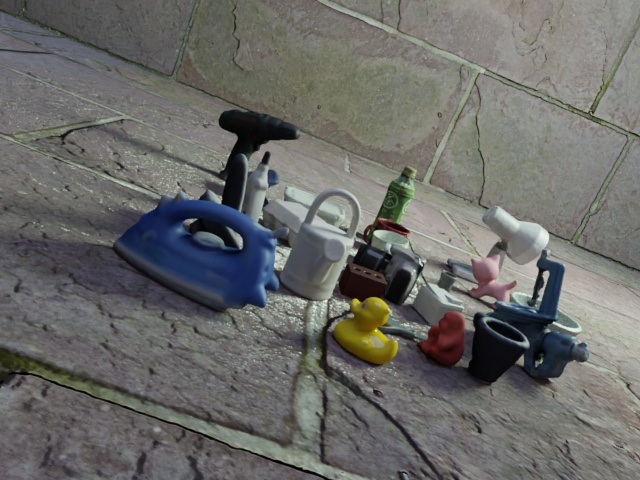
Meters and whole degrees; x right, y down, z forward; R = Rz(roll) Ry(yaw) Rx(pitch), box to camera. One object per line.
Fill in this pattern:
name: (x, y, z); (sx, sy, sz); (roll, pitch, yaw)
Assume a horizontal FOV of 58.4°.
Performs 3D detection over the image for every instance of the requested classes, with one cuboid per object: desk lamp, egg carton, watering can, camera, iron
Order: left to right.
iron: (-0.175, 0.001, 0.858); (0.258, 0.141, 0.119); (23, 16, 2)
egg carton: (-0.055, -0.035, 1.275); (0.108, 0.069, 0.149); (5, 24, -48)
watering can: (0.011, 0.004, 1.009); (0.101, 0.194, 0.172); (12, 19, -34)
camera: (0.146, 0.052, 1.211); (0.136, 0.101, 0.143); (26, 16, 12)
desk lamp: (0.493, 0.024, 1.579); (0.203, 0.213, 0.118); (21, 16, -8)

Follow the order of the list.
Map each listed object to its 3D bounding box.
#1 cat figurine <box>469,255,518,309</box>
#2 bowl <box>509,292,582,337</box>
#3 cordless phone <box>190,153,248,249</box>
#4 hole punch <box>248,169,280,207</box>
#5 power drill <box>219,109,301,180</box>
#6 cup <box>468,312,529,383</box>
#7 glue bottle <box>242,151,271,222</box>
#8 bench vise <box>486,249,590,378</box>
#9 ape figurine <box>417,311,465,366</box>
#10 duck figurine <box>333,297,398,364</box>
cat figurine: (0.427, 0.096, 1.426); (0.127, 0.118, 0.067); (29, 17, 20)
bowl: (0.493, 0.189, 1.292); (0.167, 0.075, 0.167); (21, 16, -6)
cordless phone: (-0.166, -0.074, 1.038); (0.094, 0.185, 0.147); (15, 17, -25)
hole punch: (-0.161, -0.139, 1.430); (0.101, 0.091, 0.108); (16, 17, -22)
power drill: (-0.180, -0.244, 1.531); (0.229, 0.208, 0.076); (27, 16, 14)
cup: (0.286, 0.186, 0.979); (0.092, 0.095, 0.117); (14, 18, -29)
glue bottle: (-0.137, -0.104, 1.199); (0.037, 0.173, 0.078); (11, 20, -37)
bench vise: (0.438, 0.142, 1.103); (0.206, 0.220, 0.122); (32, 18, 30)
ape figurine: (0.214, 0.161, 0.966); (0.076, 0.092, 0.078); (27, 16, 16)
duck figurine: (0.079, 0.133, 0.882); (0.104, 0.086, 0.078); (31, 17, 26)
